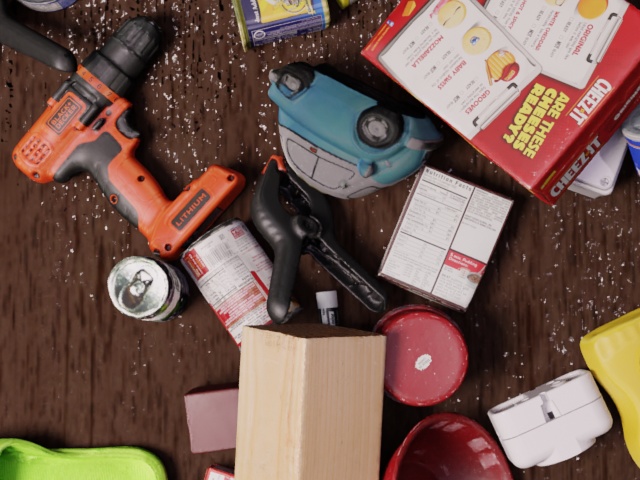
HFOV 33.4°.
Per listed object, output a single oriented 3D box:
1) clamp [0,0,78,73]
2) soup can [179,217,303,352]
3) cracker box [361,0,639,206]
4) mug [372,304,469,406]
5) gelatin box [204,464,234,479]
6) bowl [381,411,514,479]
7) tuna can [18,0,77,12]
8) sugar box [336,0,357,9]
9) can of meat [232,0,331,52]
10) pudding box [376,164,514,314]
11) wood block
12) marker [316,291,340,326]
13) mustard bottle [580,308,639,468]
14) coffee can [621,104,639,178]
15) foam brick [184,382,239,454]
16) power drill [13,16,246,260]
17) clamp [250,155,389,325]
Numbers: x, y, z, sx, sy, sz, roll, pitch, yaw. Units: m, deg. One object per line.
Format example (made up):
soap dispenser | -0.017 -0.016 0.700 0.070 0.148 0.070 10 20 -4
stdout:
clamp | -0.304 -0.195 0.973 0.165 0.036 0.210 -26 80 30
soup can | -0.071 0.039 0.956 0.068 0.068 0.102 -35 85 0
cracker box | 0.164 -0.158 0.906 0.214 0.072 0.164 44 101 30
mug | 0.076 0.099 0.940 0.117 0.081 0.093 19 87 3
gelatin box | -0.068 0.250 0.961 0.089 0.030 0.073 15 87 6
bowl | 0.101 0.232 0.919 0.161 0.055 0.162 16 64 -38
tuna can | -0.258 -0.258 0.999 0.086 0.034 0.086 0 86 2
sugar box | 0.084 -0.281 0.958 0.176 0.093 0.048 -33 85 -1
can of meat | -0.042 -0.233 0.978 0.084 0.057 0.102 -14 87 -1
pudding box | 0.113 -0.001 0.967 0.090 0.039 0.113 23 86 4
wood block | -0.011 0.177 0.888 0.090 0.090 0.206 1 92 -39
marker | 0.012 0.107 0.973 0.020 0.020 0.121 -6 86 2
mustard bottle | 0.310 0.155 0.938 0.096 0.058 0.191 -23 87 -14
coffee can | 0.326 -0.052 0.904 0.103 0.103 0.140 -25 111 0
foam brick | -0.088 0.156 0.945 0.051 0.078 0.053 -7 86 0
power drill | -0.160 -0.088 0.975 0.188 0.057 0.184 41 92 7
clamp | -0.006 0.001 0.951 0.120 0.039 0.171 9 54 -34
